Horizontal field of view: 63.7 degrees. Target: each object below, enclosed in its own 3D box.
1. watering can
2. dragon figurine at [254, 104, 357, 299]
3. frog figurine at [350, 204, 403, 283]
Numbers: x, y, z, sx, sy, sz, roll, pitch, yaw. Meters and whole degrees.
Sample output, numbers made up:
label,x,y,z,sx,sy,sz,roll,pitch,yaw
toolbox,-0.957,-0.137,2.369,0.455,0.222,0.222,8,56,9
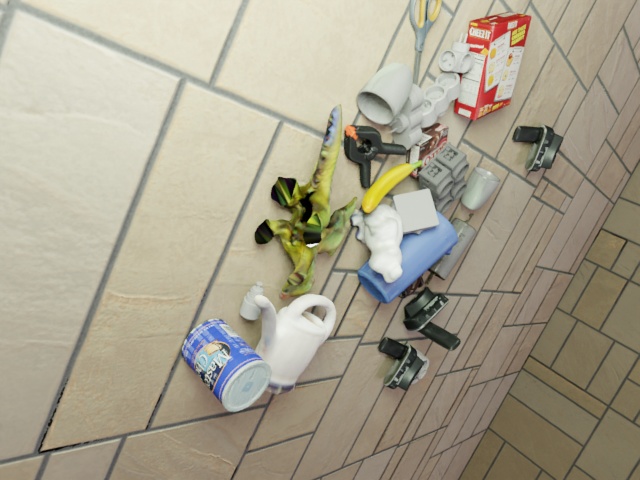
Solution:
label,x,y,z,sx,sy,sz,roll,pitch,yaw
watering can,-0.078,0.204,1.047,0.224,0.105,0.345,-60,151,4
dragon figurine,0.003,-0.050,1.000,0.406,0.123,0.243,-65,160,13
frog figurine,0.143,0.004,1.109,0.123,0.162,0.134,-22,140,-19
